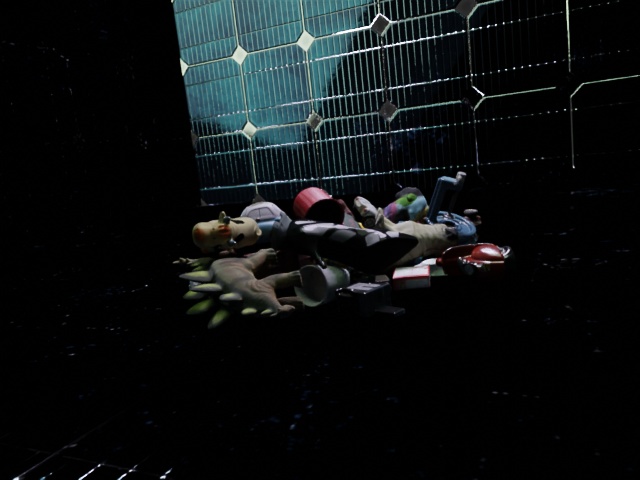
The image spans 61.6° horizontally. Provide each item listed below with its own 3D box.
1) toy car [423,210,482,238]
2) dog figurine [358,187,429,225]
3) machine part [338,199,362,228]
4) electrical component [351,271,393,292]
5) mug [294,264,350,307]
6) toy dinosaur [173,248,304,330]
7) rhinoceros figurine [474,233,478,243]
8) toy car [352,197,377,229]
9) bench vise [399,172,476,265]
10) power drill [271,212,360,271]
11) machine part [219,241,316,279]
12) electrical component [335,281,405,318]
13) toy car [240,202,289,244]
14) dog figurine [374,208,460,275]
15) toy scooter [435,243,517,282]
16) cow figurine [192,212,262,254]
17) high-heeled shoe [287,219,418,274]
[{"bbox_3d":[0.370,-0.032,1.492,0.202,0.089,0.053,-8,9,-20],"label":"toy car"},{"bbox_3d":[0.186,-0.050,1.530,0.219,0.108,0.191,-21,-22,-11],"label":"dog figurine"},{"bbox_3d":[0.079,-0.026,1.415,0.056,0.179,0.179,-33,9,3],"label":"machine part"},{"bbox_3d":[0.104,0.084,1.093,0.078,0.045,0.102,-8,9,3],"label":"electrical component"},{"bbox_3d":[0.003,0.087,1.069,0.110,0.080,0.107,-4,-1,39],"label":"mug"},{"bbox_3d":[-0.173,0.084,1.066,0.198,0.105,0.472,-12,14,-26],"label":"toy dinosaur"},{"bbox_3d":[0.311,0.004,1.391,0.190,0.073,0.112,-2,21,17],"label":"rhinoceros figurine"},{"bbox_3d":[0.142,-0.031,1.368,0.056,0.201,0.074,-33,40,3],"label":"toy car"},{"bbox_3d":[0.275,-0.053,1.268,0.224,0.240,0.129,18,29,9],"label":"bench vise"},{"bbox_3d":[-0.002,-0.004,1.193,0.207,0.085,0.232,1,24,6],"label":"power drill"},{"bbox_3d":[-0.126,0.055,1.312,0.201,0.087,0.202,-15,14,-40],"label":"machine part"},{"bbox_3d":[0.093,0.107,0.958,0.075,0.047,0.119,-15,11,-40],"label":"electrical component"},{"bbox_3d":[-0.147,-0.045,1.364,0.162,0.102,0.109,-5,8,-5],"label":"toy car"},{"bbox_3d":[0.197,0.030,1.189,0.191,0.172,0.121,20,26,0],"label":"dog figurine"},{"bbox_3d":[0.313,0.045,1.102,0.135,0.075,0.184,-6,6,2],"label":"toy scooter"},{"bbox_3d":[-0.204,-0.012,1.185,0.127,0.085,0.195,-13,-3,31],"label":"cow figurine"},{"bbox_3d":[0.061,-0.006,1.076,0.249,0.086,0.145,-10,42,-23],"label":"high-heeled shoe"}]
